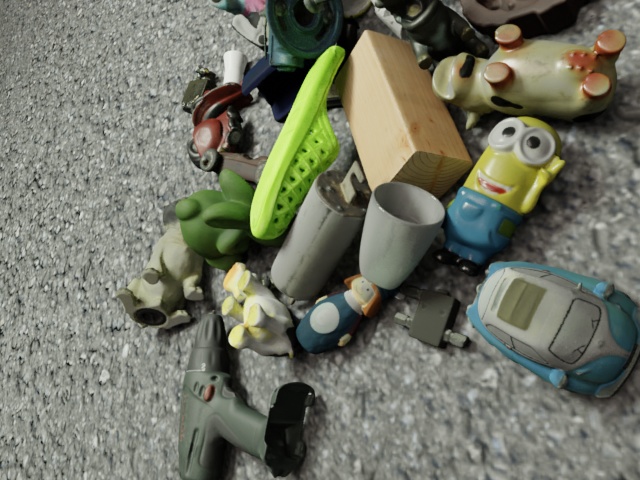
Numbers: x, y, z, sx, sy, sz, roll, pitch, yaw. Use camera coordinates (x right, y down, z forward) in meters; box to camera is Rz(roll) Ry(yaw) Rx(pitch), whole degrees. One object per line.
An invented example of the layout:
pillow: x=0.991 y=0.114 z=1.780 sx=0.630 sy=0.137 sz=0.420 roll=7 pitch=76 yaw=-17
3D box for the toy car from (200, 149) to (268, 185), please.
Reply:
toy car: x=-0.100 y=-0.105 z=0.827 sx=0.202 sy=0.089 sz=0.053 roll=17 pitch=87 yaw=42

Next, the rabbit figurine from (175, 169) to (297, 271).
rabbit figurine: x=-0.111 y=-0.036 z=0.785 sx=0.170 sy=0.159 sz=0.121 roll=2 pitch=63 yaw=23

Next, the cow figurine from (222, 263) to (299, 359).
cow figurine: x=-0.080 y=0.093 z=0.740 sx=0.068 sy=0.098 sz=0.167 roll=-53 pitch=30 yaw=13

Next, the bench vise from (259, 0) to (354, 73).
bench vise: x=-0.009 y=-0.339 z=0.707 sx=0.241 sy=0.129 sz=0.223 roll=21 pitch=100 yaw=55

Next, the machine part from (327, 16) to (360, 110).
machine part: x=0.035 y=-0.269 z=0.817 sx=0.084 sy=0.039 sz=0.138 roll=2 pitch=87 yaw=47

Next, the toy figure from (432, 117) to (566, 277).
toy figure: x=0.189 y=-0.049 z=0.583 sx=0.082 sy=0.089 sz=0.180 roll=27 pitch=101 yaw=4

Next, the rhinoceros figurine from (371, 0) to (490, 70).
rhinoceros figurine: x=0.133 y=-0.264 z=0.646 sx=0.073 sy=0.190 sz=0.112 roll=-32 pitch=67 yaw=28

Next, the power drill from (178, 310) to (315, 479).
power drill: x=-0.110 y=0.211 z=0.712 sx=0.208 sy=0.086 sz=0.232 roll=-1 pitch=73 yaw=34

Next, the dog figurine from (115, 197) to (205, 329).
dog figurine: x=-0.251 y=0.036 z=0.899 sx=0.172 sy=0.121 sz=0.191 roll=-34 pitch=35 yaw=28

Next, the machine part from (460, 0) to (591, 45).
machine part: x=0.259 y=-0.327 z=0.660 sx=0.179 sy=0.056 sz=0.179 roll=-15 pitch=64 yaw=34

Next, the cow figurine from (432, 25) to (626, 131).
cow figurine: x=0.221 y=-0.174 z=0.598 sx=0.195 sy=0.127 sz=0.085 roll=13 pitch=80 yaw=26

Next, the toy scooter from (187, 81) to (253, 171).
toy scooter: x=-0.168 y=-0.211 z=0.938 sx=0.135 sy=0.075 sz=0.184 roll=-28 pitch=52 yaw=25

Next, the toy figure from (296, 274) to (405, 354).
toy figure: x=0.040 y=0.083 z=0.665 sx=0.154 sy=0.058 sz=0.064 roll=-41 pitch=90 yaw=16

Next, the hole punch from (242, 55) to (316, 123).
hole punch: x=-0.068 y=-0.275 z=0.876 sx=0.142 sy=0.092 sz=0.116 roll=-37 pitch=50 yaw=25

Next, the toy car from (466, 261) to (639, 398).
toy car: x=0.210 y=0.069 z=0.504 sx=0.162 sy=0.102 sz=0.109 roll=29 pitch=90 yaw=40

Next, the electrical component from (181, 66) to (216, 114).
electrical component: x=-0.237 y=-0.289 z=1.041 sx=0.078 sy=0.045 sz=0.102 roll=19 pitch=84 yaw=40

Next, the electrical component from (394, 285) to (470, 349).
electrical component: x=0.131 y=0.087 z=0.611 sx=0.094 sy=0.021 sz=0.063 roll=17 pitch=82 yaw=42

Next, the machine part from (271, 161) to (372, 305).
machine part: x=-0.001 y=-0.002 z=0.669 sx=0.243 sy=0.079 sz=0.079 roll=-62 pitch=40 yaw=42

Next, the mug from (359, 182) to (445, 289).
mug: x=0.086 y=-0.005 z=0.608 sx=0.081 sy=0.109 sz=0.107 roll=23 pitch=124 yaw=7

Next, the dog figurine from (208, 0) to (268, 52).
dog figurine: x=-0.106 y=-0.436 z=0.968 sx=0.108 sy=0.191 sz=0.219 roll=-42 pitch=17 yaw=21
